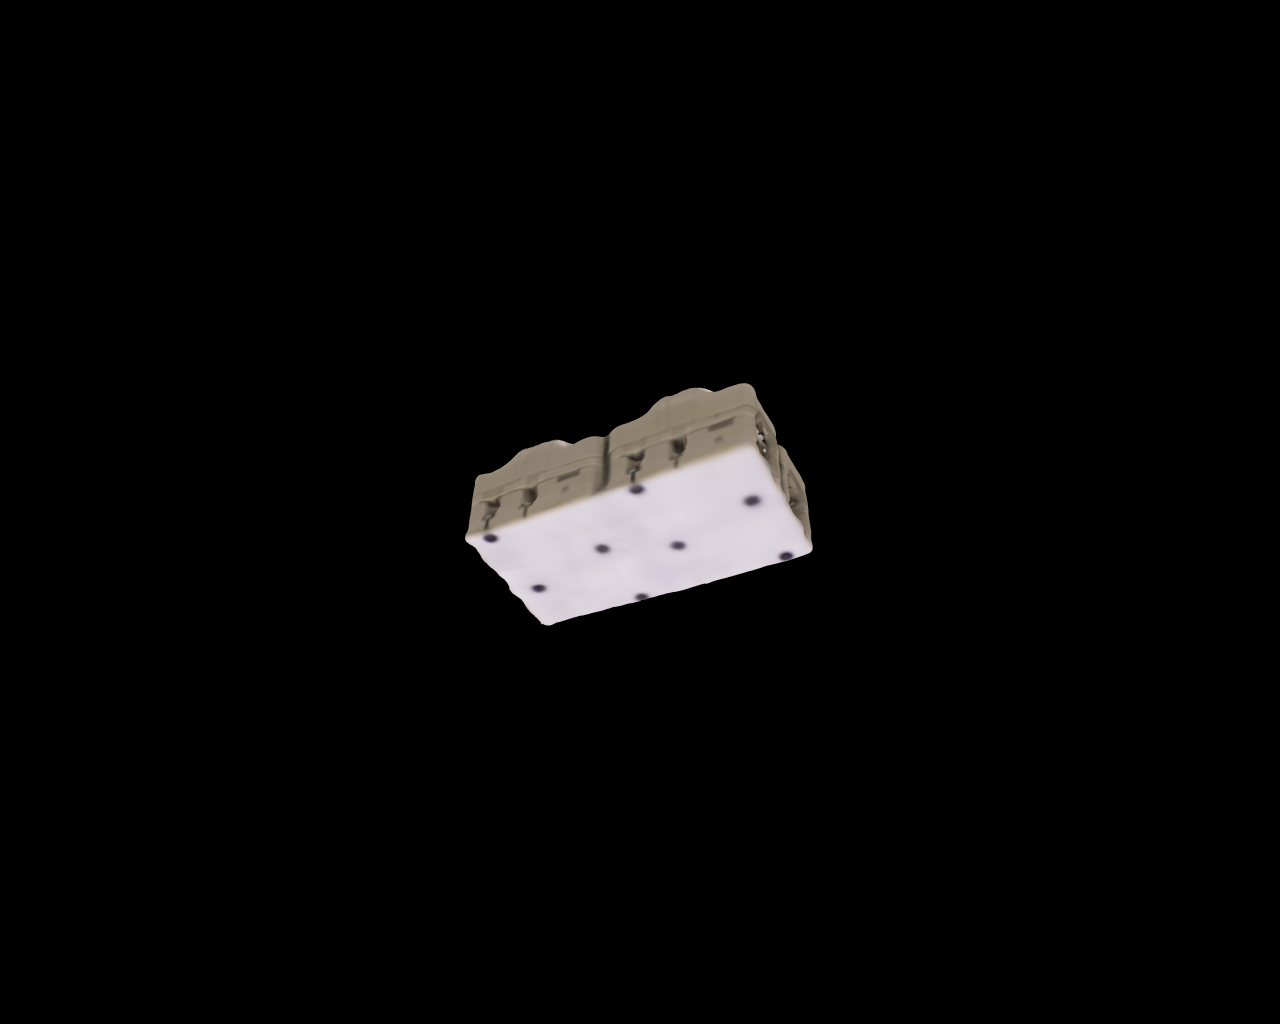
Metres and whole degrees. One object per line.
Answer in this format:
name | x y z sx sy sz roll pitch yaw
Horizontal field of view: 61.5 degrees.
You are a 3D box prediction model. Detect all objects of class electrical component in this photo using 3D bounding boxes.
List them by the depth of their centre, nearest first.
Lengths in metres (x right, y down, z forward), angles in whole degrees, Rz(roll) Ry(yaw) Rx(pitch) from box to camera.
electrical component | 0.001 -0.003 0.650 0.186 0.060 0.105 -18 -44 19
